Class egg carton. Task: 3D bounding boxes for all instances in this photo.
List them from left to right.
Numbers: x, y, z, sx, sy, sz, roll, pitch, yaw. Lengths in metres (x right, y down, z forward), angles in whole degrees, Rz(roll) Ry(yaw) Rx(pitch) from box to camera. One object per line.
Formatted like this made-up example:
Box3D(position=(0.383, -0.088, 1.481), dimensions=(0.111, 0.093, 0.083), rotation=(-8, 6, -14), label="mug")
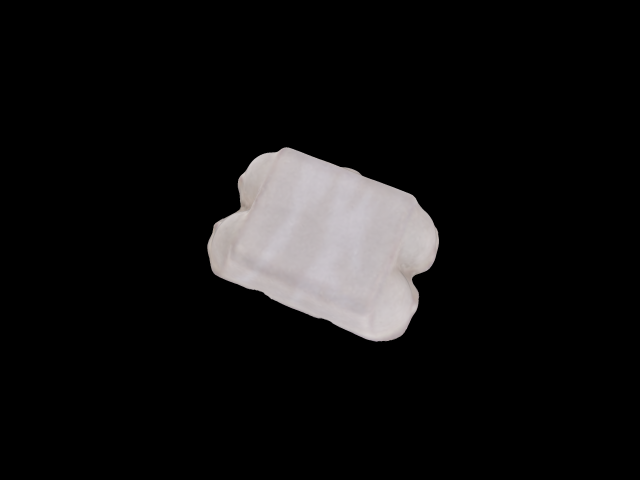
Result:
Box3D(position=(0.004, 0.001, 0.400), dimensions=(0.150, 0.069, 0.107), rotation=(21, 72, 7), label="egg carton")
